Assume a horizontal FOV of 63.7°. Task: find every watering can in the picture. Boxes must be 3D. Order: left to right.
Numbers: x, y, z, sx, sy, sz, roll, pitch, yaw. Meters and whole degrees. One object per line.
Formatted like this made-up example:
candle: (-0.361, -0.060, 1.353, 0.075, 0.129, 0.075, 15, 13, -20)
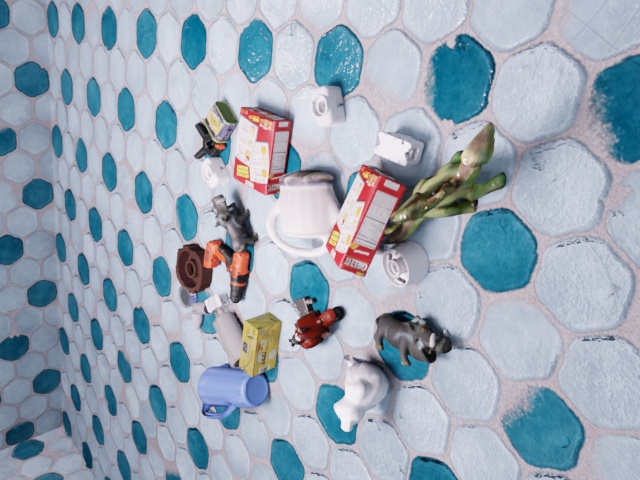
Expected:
watering can: (0.004, -0.065, 1.300, 0.347, 0.105, 0.223, 3, 99, 32)

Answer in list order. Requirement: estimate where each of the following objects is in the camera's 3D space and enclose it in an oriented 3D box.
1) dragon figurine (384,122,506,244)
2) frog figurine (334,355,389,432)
dragon figurine: (0.200, -0.072, 0.988, 0.123, 0.245, 0.402, 55, 130, 15)
frog figurine: (0.097, 0.374, 1.231, 0.123, 0.163, 0.134, 3, 139, 16)
